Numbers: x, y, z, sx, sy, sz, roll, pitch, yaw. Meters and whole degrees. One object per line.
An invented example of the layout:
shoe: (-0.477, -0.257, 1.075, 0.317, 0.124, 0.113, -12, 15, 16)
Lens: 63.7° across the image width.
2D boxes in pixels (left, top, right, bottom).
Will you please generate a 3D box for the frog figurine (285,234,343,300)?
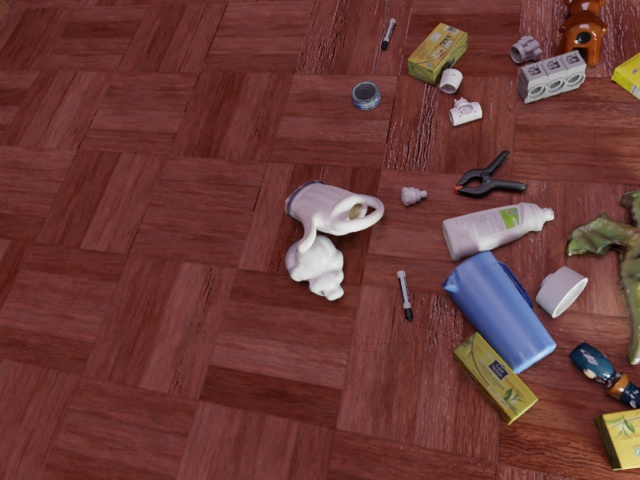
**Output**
frog figurine: (-0.008, 0.069, 1.240, 0.138, 0.119, 0.163, -10, 48, -13)

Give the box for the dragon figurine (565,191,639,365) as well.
dragon figurine: (0.662, 0.045, 1.123, 0.245, 0.120, 0.415, 26, 69, 42)

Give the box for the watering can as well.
watering can: (0.004, -0.063, 1.245, 0.226, 0.102, 0.351, 21, 30, 36)
